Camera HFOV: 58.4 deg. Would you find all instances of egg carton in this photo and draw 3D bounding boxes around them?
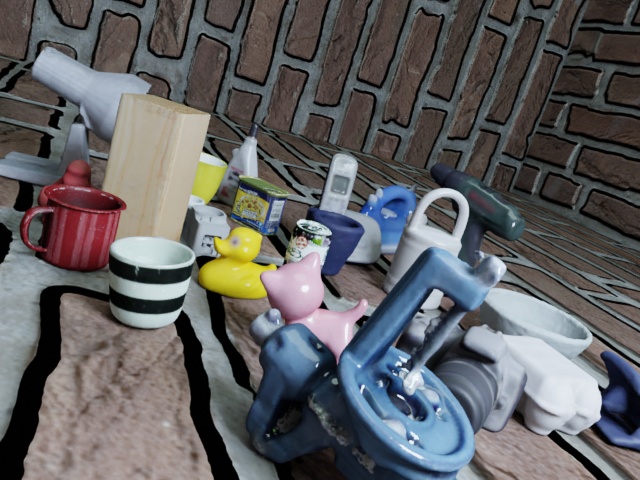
[{"bbox_3d":[0.261,0.171,0.696,0.107,0.069,0.150,9,17,-29],"label":"egg carton"}]

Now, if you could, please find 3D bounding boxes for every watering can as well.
[{"bbox_3d":[0.177,0.004,0.947,0.101,0.194,0.172,7,19,-34],"label":"watering can"}]

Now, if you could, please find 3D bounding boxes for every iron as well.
[{"bbox_3d":[0.134,-0.054,1.201,0.118,0.141,0.259,26,17,28],"label":"iron"}]

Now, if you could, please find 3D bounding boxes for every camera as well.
[{"bbox_3d":[0.137,0.141,0.602,0.142,0.101,0.137,24,16,22],"label":"camera"}]

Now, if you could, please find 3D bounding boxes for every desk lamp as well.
[{"bbox_3d":[-0.399,-0.191,0.938,0.204,0.213,0.117,13,16,-18],"label":"desk lamp"}]

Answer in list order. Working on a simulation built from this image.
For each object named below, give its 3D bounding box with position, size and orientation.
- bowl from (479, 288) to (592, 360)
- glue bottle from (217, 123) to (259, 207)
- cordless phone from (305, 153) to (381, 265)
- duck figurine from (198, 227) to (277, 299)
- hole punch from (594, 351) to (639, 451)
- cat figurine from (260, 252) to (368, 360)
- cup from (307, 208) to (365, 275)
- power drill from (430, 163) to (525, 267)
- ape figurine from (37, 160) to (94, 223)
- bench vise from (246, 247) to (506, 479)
[{"bbox_3d":[0.307,0.139,0.852,0.167,0.075,0.167,17,15,-4],"label":"bowl"},{"bbox_3d":[-0.153,-0.151,1.153,0.078,0.173,0.037,24,17,23],"label":"glue bottle"},{"bbox_3d":[0.055,-0.053,1.025,0.148,0.185,0.094,11,17,-25],"label":"cordless phone"},{"bbox_3d":[-0.102,0.026,0.759,0.105,0.086,0.077,12,16,-22],"label":"duck figurine"},{"bbox_3d":[0.391,0.199,0.705,0.101,0.091,0.108,16,15,-6],"label":"hole punch"},{"bbox_3d":[-0.010,0.074,0.636,0.128,0.118,0.067,17,15,-3],"label":"cat figurine"},{"bbox_3d":[0.009,0.003,0.948,0.092,0.095,0.117,2,22,-46],"label":"cup"},{"bbox_3d":[0.281,-0.024,1.139,0.076,0.208,0.228,1,23,-47],"label":"power drill"},{"bbox_3d":[-0.345,-0.068,0.799,0.078,0.092,0.076,17,15,-3],"label":"ape figurine"},{"bbox_3d":[0.036,0.092,0.430,0.207,0.220,0.122,20,15,8],"label":"bench vise"}]
